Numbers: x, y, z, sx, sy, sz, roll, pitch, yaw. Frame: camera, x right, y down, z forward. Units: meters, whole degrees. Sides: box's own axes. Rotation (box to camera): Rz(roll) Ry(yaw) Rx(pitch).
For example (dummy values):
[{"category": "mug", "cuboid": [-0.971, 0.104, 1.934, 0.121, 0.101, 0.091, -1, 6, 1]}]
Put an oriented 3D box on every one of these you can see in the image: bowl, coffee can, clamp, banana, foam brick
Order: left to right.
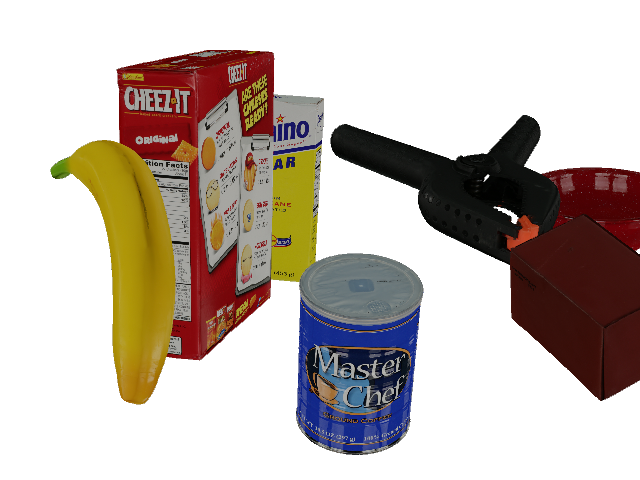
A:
[{"category": "banana", "cuboid": [-0.116, 0.001, 0.634, 0.037, 0.198, 0.070, 9, -50, -35]}, {"category": "coffee can", "cuboid": [0.031, 0.096, 0.914, 0.103, 0.140, 0.103, 2, 30, -1]}, {"category": "clamp", "cuboid": [0.096, -0.041, 0.742, 0.164, 0.036, 0.210, -2, 27, -4]}, {"category": "foam brick", "cuboid": [0.141, 0.033, 0.555, 0.051, 0.053, 0.078, -23, 40, -17]}, {"category": "bowl", "cuboid": [0.289, -0.026, 1.107, 0.162, 0.055, 0.162, -2, 23, 1]}]

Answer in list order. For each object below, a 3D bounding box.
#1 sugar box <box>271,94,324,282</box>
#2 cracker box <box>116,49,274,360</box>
[{"category": "sugar box", "cuboid": [-0.048, -0.052, 1.032, 0.093, 0.176, 0.048, 4, 17, 9]}, {"category": "cracker box", "cuboid": [-0.094, -0.035, 0.834, 0.072, 0.214, 0.164, 5, 15, 16]}]
